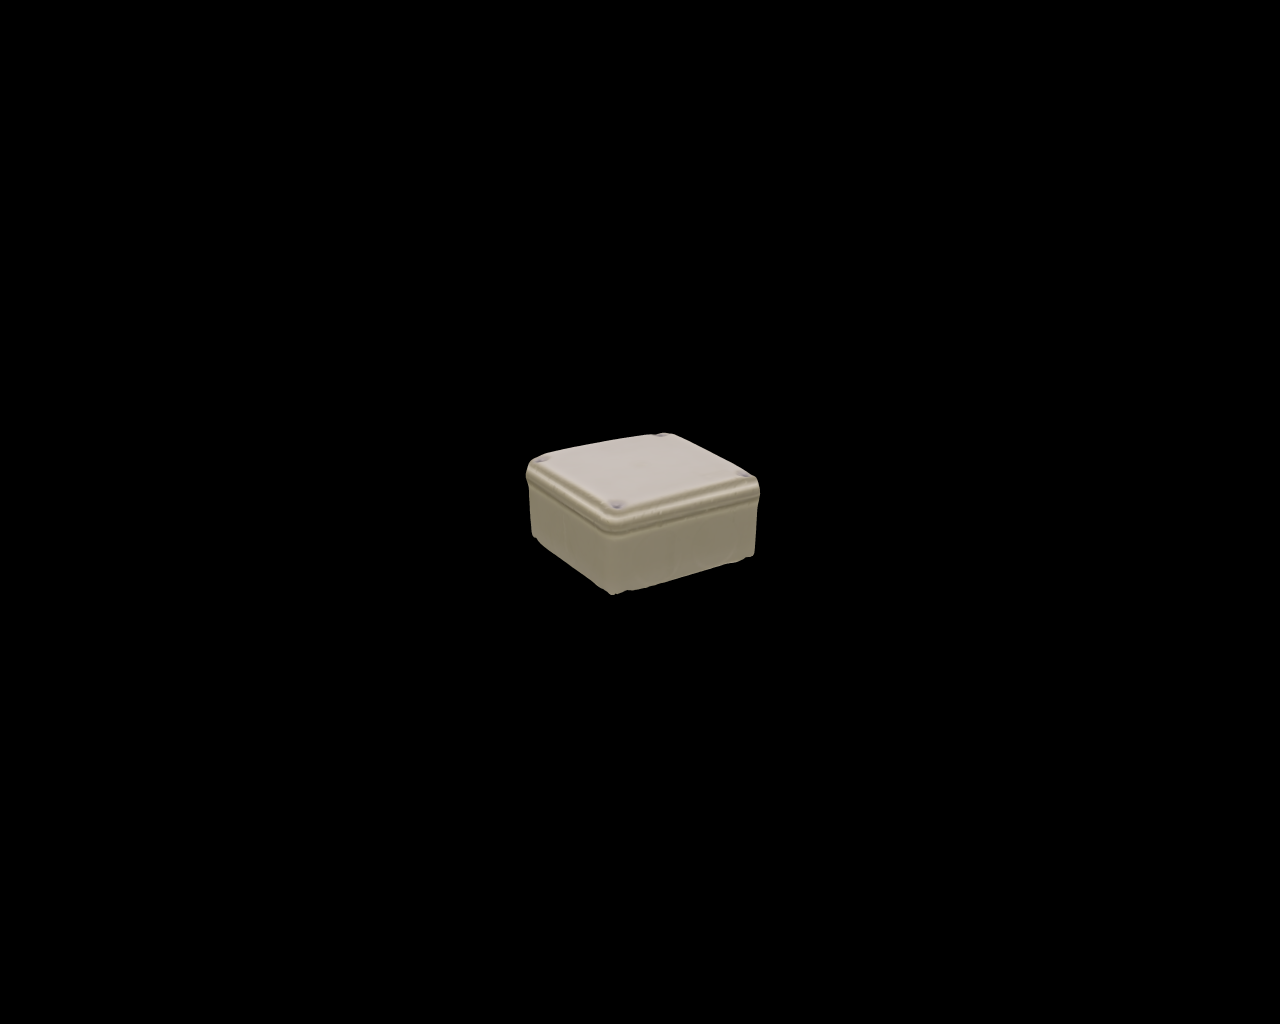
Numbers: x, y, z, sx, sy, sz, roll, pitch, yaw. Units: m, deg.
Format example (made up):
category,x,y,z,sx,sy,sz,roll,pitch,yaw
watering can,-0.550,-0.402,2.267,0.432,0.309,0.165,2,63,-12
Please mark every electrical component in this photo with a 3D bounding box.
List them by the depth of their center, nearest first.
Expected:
category,x,y,z,sx,sy,sz,roll,pitch,yaw
electrical component,0.001,-0.003,0.650,0.109,0.056,0.109,-13,26,-29
